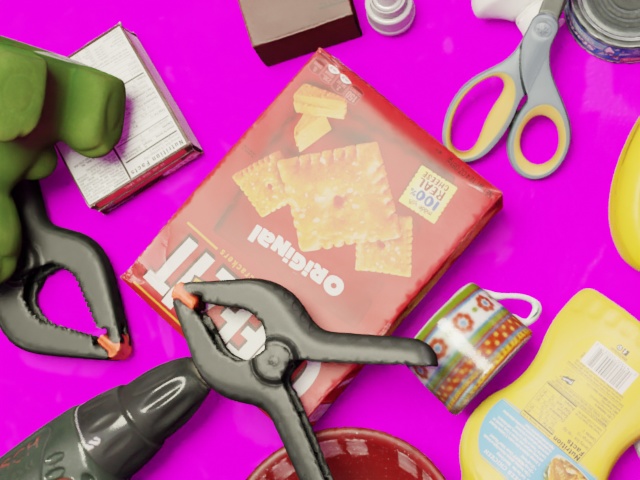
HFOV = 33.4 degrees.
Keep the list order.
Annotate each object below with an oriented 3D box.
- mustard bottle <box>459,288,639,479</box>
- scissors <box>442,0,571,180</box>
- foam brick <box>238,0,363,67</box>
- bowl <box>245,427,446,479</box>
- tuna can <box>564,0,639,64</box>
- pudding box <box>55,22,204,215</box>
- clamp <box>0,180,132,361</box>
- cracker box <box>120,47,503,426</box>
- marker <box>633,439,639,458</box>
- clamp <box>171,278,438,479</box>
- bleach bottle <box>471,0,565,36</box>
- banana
[{"bbox_3d":[0.148,0.131,0.694,0.096,0.058,0.191,41,89,18],"label":"mustard bottle"},{"bbox_3d":[0.161,-0.125,0.718,0.096,0.016,0.202,38,111,0],"label":"scissors"},{"bbox_3d":[-0.015,-0.165,0.768,0.078,0.051,0.053,-16,81,6],"label":"foam brick"},{"bbox_3d":[0.018,0.206,0.690,0.162,0.055,0.162,-9,56,13],"label":"bowl"},{"bbox_3d":[0.214,-0.168,0.741,0.086,0.033,0.086,-1,82,9],"label":"tuna can"},{"bbox_3d":[-0.152,-0.089,0.785,0.090,0.039,0.113,-31,80,4],"label":"pudding box"},{"bbox_3d":[-0.213,0.009,0.781,0.210,0.036,0.164,32,88,15],"label":"clamp"},{"bbox_3d":[-0.005,0.001,0.731,0.164,0.072,0.214,41,91,12],"label":"cracker box"},{"bbox_3d":[0.265,0.116,0.699,0.121,0.020,0.020,-25,79,4],"label":"marker"},{"bbox_3d":[-0.025,0.087,0.670,0.171,0.039,0.120,25,83,15],"label":"clamp"},{"bbox_3d":[0.086,-0.245,0.759,0.102,0.068,0.251,-32,81,4],"label":"bleach bottle"},{"bbox_3d":[0.241,-0.060,0.722,0.069,0.037,0.198,22,87,-7],"label":"banana"}]
